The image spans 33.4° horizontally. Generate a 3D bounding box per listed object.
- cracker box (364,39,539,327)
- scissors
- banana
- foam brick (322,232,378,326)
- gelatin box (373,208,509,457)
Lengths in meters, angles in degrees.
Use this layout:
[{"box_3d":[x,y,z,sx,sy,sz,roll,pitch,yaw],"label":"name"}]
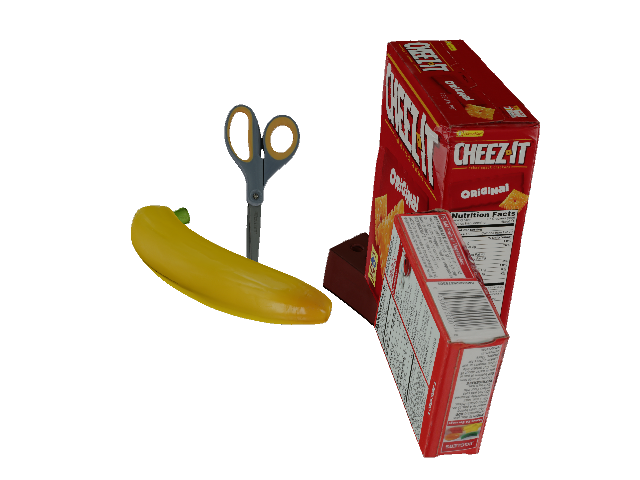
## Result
[{"box_3d":[0.089,-0.022,0.802,0.072,0.214,0.164,-4,30,-12],"label":"cracker box"},{"box_3d":[-0.057,-0.060,1.214,0.096,0.202,0.016,-12,-7,-14],"label":"scissors"},{"box_3d":[-0.073,0.011,0.686,0.069,0.037,0.198,-16,29,-30],"label":"banana"},{"box_3d":[0.049,0.038,1.066,0.052,0.051,0.078,-26,48,-36],"label":"foam brick"},{"box_3d":[0.053,0.041,0.483,0.030,0.073,0.089,-4,40,-12],"label":"gelatin box"}]
